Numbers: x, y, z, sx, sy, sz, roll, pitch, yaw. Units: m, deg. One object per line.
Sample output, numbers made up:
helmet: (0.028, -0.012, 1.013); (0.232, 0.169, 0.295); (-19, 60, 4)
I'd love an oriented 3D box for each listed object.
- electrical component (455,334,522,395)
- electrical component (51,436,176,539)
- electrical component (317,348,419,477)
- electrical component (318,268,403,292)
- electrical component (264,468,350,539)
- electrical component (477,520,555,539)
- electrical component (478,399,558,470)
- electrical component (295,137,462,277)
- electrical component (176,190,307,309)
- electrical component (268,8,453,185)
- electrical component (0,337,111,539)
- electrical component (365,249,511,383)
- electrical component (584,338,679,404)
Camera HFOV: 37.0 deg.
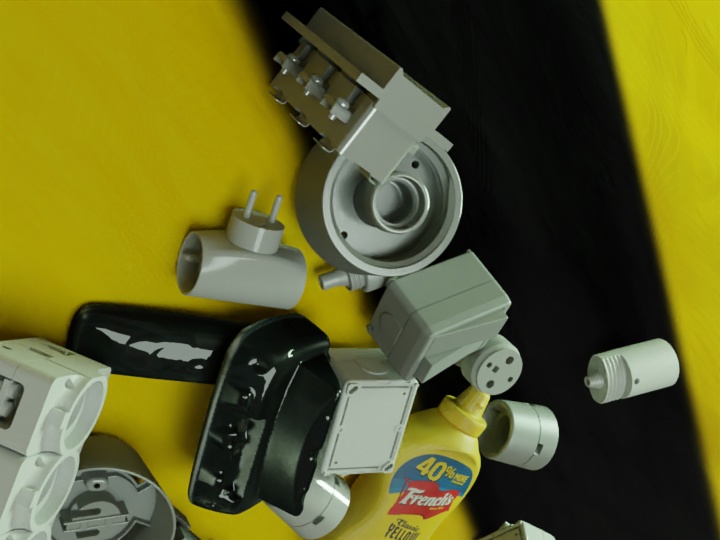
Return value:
electrical component: (0.096, 0.066, 0.845); (0.045, 0.055, 0.045); (-12, 121, -22)
electrical component: (-0.184, 0.167, 0.746); (0.099, 0.064, 0.099); (-12, 120, -21)
electrical component: (-0.006, 0.110, 0.811); (0.062, 0.061, 0.096); (3, 114, -29)
electrical component: (0.000, 0.000, 0.772); (0.061, 0.035, 0.035); (-18, 123, -16)
electrical component: (-0.043, 0.172, 0.830); (0.055, 0.055, 0.047); (-44, 123, -1)
electrical component: (0.144, 0.272, 0.962); (0.062, 0.096, 0.061); (-33, 133, 29)
electrical component: (0.131, 0.137, 0.903); (0.047, 0.055, 0.055); (16, 108, -29)
electrical component: (0.016, -0.046, 0.719); (0.108, 0.060, 0.108); (-3, 98, -19)
electrical component: (-0.074, -0.016, 0.719); (0.077, 0.043, 0.079); (9, 110, -31)
electrical component: (-0.006, -0.106, 0.657); (0.079, 0.121, 0.063); (32, 101, -36)
electrical component: (-0.215, 0.124, 0.662); (0.062, 0.089, 0.150); (22, 92, 8)
electrical component: (0.064, 0.034, 0.788); (0.096, 0.061, 0.061); (-20, 151, -32)
electrical component: (0.231, 0.089, 0.936); (0.081, 0.043, 0.043); (-11, 120, -23)
